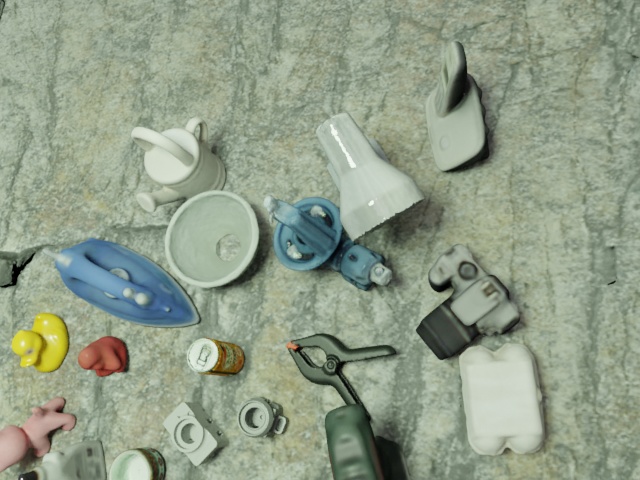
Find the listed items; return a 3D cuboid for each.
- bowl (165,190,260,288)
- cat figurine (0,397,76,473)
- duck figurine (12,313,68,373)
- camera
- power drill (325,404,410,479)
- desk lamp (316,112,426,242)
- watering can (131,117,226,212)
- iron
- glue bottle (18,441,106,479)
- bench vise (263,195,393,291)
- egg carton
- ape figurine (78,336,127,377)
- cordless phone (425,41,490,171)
[{"bbox_3d":[-0.171,0.005,0.968,0.167,0.075,0.167,-4,75,14],"label":"bowl"},{"bbox_3d":[-0.492,0.323,0.946,0.067,0.118,0.128,41,89,21],"label":"cat figurine"},{"bbox_3d":[-0.497,0.177,1.002,0.077,0.086,0.104,-6,74,13],"label":"duck figurine"},{"bbox_3d":[0.198,0.097,0.833,0.137,0.101,0.143,-39,70,2],"label":"camera"},{"bbox_3d":[0.071,0.331,0.748,0.075,0.209,0.229,-21,71,9],"label":"power drill"},{"bbox_3d":[0.067,-0.088,0.856,0.118,0.214,0.203,-31,70,5],"label":"desk lamp"},{"bbox_3d":[-0.243,-0.128,0.958,0.100,0.194,0.173,1,76,15],"label":"watering can"},{"bbox_3d":[-0.333,0.075,0.957,0.257,0.142,0.119,22,82,19],"label":"iron"},{"bbox_3d":[-0.398,0.356,0.883,0.037,0.173,0.078,-17,72,10],"label":"glue bottle"},{"bbox_3d":[0.011,-0.008,0.847,0.207,0.220,0.121,10,78,17],"label":"bench vise"},{"bbox_3d":[0.255,0.222,0.802,0.107,0.069,0.150,-8,74,13],"label":"egg carton"},{"bbox_3d":[-0.371,0.198,0.961,0.077,0.092,0.076,22,82,19],"label":"ape figurine"},{"bbox_3d":[0.205,-0.198,0.864,0.094,0.185,0.147,-13,73,11],"label":"cordless phone"}]
